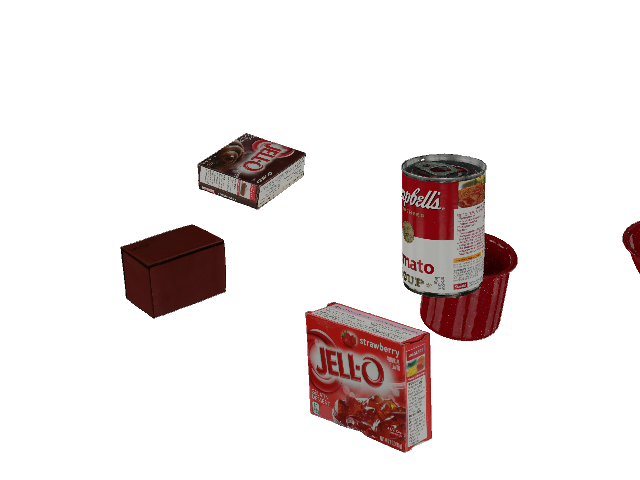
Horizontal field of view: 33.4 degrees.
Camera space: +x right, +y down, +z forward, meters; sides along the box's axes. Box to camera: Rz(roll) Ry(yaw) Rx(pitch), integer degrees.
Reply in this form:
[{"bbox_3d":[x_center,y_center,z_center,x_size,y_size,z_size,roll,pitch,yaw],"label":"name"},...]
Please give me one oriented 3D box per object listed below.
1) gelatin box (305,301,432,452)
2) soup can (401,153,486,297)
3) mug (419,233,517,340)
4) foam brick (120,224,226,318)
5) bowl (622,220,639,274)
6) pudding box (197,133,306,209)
[{"bbox_3d":[0.029,0.086,0.683,0.030,0.073,0.089,-17,22,-41],"label":"gelatin box"},{"bbox_3d":[0.100,-0.013,0.867,0.068,0.102,0.068,-2,21,0],"label":"soup can"},{"bbox_3d":[0.140,0.040,1.073,0.093,0.081,0.117,-6,32,-18],"label":"mug"},{"bbox_3d":[-0.129,0.025,0.943,0.078,0.051,0.053,-20,29,-32],"label":"foam brick"},{"bbox_3d":[0.406,0.026,1.150,0.162,0.055,0.162,-2,24,1],"label":"bowl"},{"bbox_3d":[-0.084,-0.086,1.309,0.090,0.039,0.113,19,36,23],"label":"pudding box"}]
